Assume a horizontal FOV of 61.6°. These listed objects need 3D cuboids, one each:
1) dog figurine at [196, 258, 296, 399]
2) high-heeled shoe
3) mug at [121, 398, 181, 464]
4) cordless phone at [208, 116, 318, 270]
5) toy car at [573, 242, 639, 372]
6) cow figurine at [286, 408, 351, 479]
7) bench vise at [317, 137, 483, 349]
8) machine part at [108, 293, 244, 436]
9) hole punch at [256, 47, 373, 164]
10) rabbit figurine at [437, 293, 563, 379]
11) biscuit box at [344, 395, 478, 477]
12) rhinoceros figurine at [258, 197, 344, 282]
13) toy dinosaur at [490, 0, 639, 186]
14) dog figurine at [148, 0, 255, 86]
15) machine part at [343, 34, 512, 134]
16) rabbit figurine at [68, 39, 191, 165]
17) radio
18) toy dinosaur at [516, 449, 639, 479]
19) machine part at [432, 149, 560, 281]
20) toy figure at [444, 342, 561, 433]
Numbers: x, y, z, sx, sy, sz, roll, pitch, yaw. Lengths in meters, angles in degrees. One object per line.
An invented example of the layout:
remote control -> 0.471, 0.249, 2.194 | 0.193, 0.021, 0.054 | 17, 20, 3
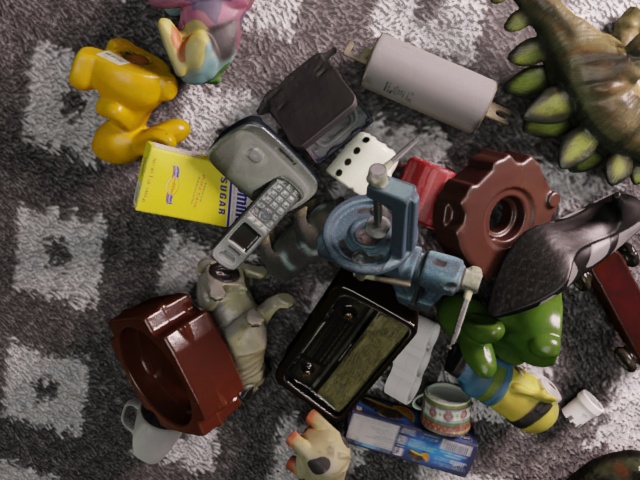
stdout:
dog figurine -> -0.143, 0.139, 0.842 | 0.172, 0.121, 0.190 | 44, 127, 30
high-heeled shoe -> 0.330, 0.025, 0.725 | 0.249, 0.145, 0.086 | -43, 59, 10
mug -> -0.285, 0.319, 0.903 | 0.110, 0.081, 0.107 | 21, 113, -2
cordless phone -> -0.108, -0.061, 0.730 | 0.146, 0.089, 0.184 | 42, 85, -31
toy car -> 0.439, 0.097, 0.772 | 0.089, 0.053, 0.202 | -31, 94, 2
cow figurine -> 0.011, 0.370, 0.853 | 0.127, 0.085, 0.194 | 33, 140, 28
bench vise -> 0.094, 0.000, 0.657 | 0.224, 0.240, 0.129 | 27, 63, 23
machine part -> -0.219, 0.185, 0.815 | 0.201, 0.087, 0.201 | -13, 106, 47
hole punch -> 0.000, -0.182, 0.757 | 0.142, 0.092, 0.116 | -37, 67, 16
rabbit figurine -> 0.248, 0.130, 0.768 | 0.170, 0.159, 0.121 | 7, 114, 21
biscuit box -> 0.143, 0.307, 0.853 | 0.203, 0.063, 0.059 | 15, 104, 3
rhinoceros figurine -> -0.002, -0.002, 0.795 | 0.190, 0.073, 0.112 | -28, 97, 12
toy dinosaur -> 0.354, -0.204, 0.690 | 0.198, 0.105, 0.471 | -37, 91, 17
dog figurine -> -0.113, -0.326, 0.720 | 0.219, 0.108, 0.191 | -18, 99, 8
machine part -> 0.145, -0.210, 0.726 | 0.243, 0.079, 0.079 | 24, 105, 0
rabbit figurine -> -0.273, -0.183, 0.784 | 0.162, 0.122, 0.173 | 24, 119, -8
radio -> 0.036, 0.153, 0.800 | 0.131, 0.073, 0.229 | 32, 119, 0
toy dinosaur -> 0.447, 0.393, 0.813 | 0.405, 0.131, 0.192 | -39, 96, 8
machine part -> 0.239, -0.032, 0.724 | 0.179, 0.056, 0.179 | -6, 107, -22
toy figure -> 0.273, 0.221, 0.809 | 0.180, 0.082, 0.089 | 24, 116, -3
